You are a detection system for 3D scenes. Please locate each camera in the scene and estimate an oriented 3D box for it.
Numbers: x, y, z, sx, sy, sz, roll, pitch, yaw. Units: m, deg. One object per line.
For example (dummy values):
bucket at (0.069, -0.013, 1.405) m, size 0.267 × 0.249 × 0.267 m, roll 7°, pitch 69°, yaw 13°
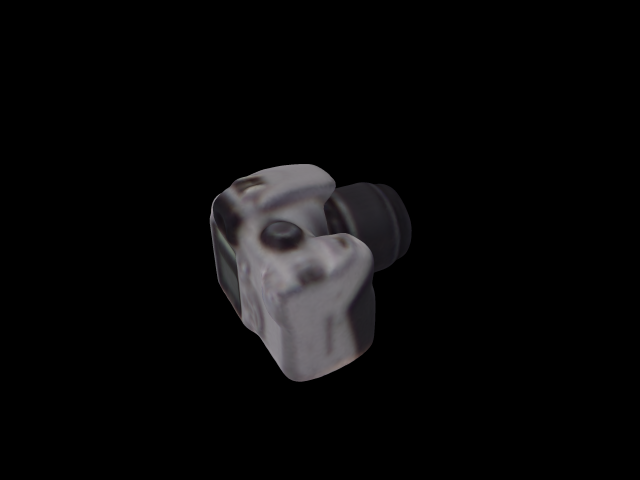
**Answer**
camera at (0.004, 0.001, 0.400) m, size 0.137 × 0.101 × 0.142 m, roll -17°, pitch 36°, yaw -24°
